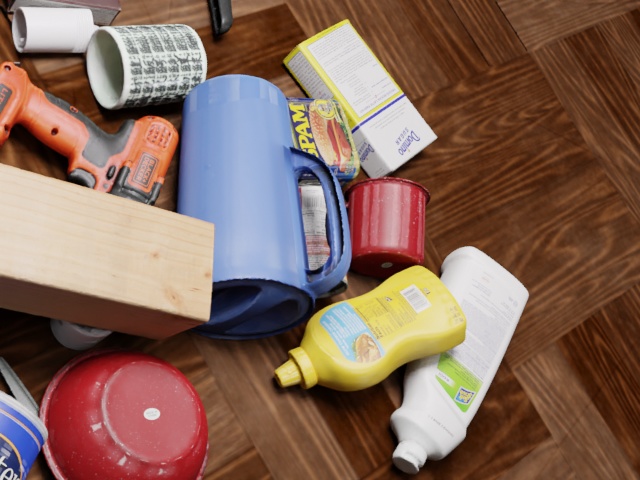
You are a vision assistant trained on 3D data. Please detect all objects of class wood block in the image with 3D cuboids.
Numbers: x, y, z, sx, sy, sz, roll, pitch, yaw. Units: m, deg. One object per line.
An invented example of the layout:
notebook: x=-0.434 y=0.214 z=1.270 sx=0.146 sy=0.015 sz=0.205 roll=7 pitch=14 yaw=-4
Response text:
wood block: x=-0.198 y=0.014 z=0.874 sx=0.205 sy=0.091 sz=0.090 roll=16 pitch=65 yaw=-33

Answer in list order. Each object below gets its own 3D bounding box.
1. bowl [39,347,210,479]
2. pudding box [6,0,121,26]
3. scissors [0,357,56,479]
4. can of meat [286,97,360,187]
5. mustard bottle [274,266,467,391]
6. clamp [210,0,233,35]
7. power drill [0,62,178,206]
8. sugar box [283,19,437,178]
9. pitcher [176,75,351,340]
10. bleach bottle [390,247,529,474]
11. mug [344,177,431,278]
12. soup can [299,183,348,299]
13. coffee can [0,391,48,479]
bowl: x=-0.155 y=0.157 z=0.916 sx=0.161 sy=0.055 sz=0.162 roll=19 pitch=52 yaw=-27
pudding box: x=-0.264 y=-0.270 z=1.085 sx=0.113 sy=0.039 sz=0.090 roll=0 pitch=67 yaw=-32
scissors: x=-0.227 y=0.198 z=0.889 sx=0.201 sy=0.016 sz=0.096 roll=45 pitch=52 yaw=-4
can of meat: x=-0.012 y=-0.104 z=1.147 sx=0.083 sy=0.058 sz=0.102 roll=-3 pitch=69 yaw=-36
mustard bottle: x=0.043 y=0.098 z=1.056 sx=0.191 sy=0.058 sz=0.096 roll=-23 pitch=50 yaw=-18
clamp: x=-0.124 y=-0.329 z=1.200 sx=0.164 sy=0.036 sz=0.209 roll=41 pitch=53 yaw=-4
power drill: x=-0.238 y=-0.065 z=0.988 sx=0.187 sy=0.057 sz=0.184 roll=28 pitch=60 yaw=-19
sugar box: x=0.046 y=-0.159 z=1.218 sx=0.093 sy=0.048 sz=0.176 roll=-36 pitch=92 yaw=-38
pitcher: x=-0.068 y=-0.037 z=1.028 sx=0.149 sy=0.145 sz=0.243 roll=9 pitch=59 yaw=-24
bleach bottle: x=0.132 y=0.129 z=1.116 sx=0.102 sy=0.068 sz=0.250 roll=37 pitch=55 yaw=-7
mug: x=0.058 y=-0.011 z=1.131 sx=0.117 sy=0.093 sz=0.081 roll=2 pitch=67 yaw=3
soup can: x=-0.007 y=0.001 z=1.085 sx=0.068 sy=0.069 sz=0.102 roll=10 pitch=65 yaw=-28
coffee can: x=-0.283 y=0.188 z=0.804 sx=0.102 sy=0.103 sz=0.140 roll=32 pitch=54 yaw=-15
